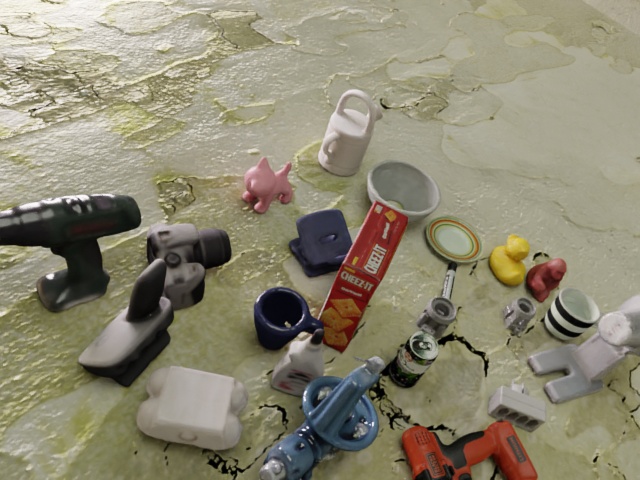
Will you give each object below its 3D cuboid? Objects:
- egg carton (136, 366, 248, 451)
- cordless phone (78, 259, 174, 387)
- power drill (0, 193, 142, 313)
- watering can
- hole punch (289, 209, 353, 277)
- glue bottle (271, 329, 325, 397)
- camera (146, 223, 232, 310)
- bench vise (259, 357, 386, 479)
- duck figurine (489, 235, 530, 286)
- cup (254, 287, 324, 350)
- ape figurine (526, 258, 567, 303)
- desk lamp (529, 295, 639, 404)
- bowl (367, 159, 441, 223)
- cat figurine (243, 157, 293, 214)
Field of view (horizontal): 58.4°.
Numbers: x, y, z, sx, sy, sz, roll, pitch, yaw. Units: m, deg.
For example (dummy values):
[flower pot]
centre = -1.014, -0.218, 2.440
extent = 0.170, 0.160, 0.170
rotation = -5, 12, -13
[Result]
[egg carton]
centre = -0.182, 0.244, 0.829
extent = 0.150, 0.069, 0.107
rotation = 13, 47, -8
[cordless phone]
centre = -0.277, 0.113, 0.831
extent = 0.094, 0.185, 0.148
rotation = 27, 47, 6
[power drill]
centre = -0.385, 0.015, 0.863
extent = 0.230, 0.208, 0.075
rotation = -23, 60, -33
[watering can]
centre = 0.070, -0.248, 1.260
extent = 0.101, 0.194, 0.173
rotation = 24, 47, 3
[hole punch]
centre = 0.010, 0.004, 1.091
extent = 0.109, 0.091, 0.101
rotation = -16, 57, -30
[glue bottle]
centre = -0.022, 0.182, 0.868
extent = 0.078, 0.173, 0.037
rotation = 13, 47, -7
[camera]
centre = -0.218, 0.027, 0.984
extent = 0.137, 0.101, 0.143
rotation = -11, 55, -27
[bench vise]
centre = 0.018, 0.257, 0.784
extent = 0.121, 0.219, 0.208
rotation = 30, 47, 8
[duck figurine]
centre = 0.408, 0.037, 1.204
extent = 0.077, 0.086, 0.104
rotation = 9, 48, -11
[cup]
centre = -0.057, 0.143, 0.943
extent = 0.118, 0.095, 0.092
rotation = 19, 47, -2
[ape figurine]
centre = 0.477, 0.074, 1.191
extent = 0.078, 0.092, 0.076
rotation = -1, 51, -19
[desk lamp]
centre = 0.524, 0.189, 1.023
extent = 0.204, 0.213, 0.117
rotation = -8, 53, -25
[bowl]
centre = 0.173, -0.093, 1.243
extent = 0.167, 0.074, 0.167
rotation = 10, 48, -11
[cat figurine]
centre = -0.104, -0.117, 1.138
extent = 0.128, 0.117, 0.067
rotation = -30, 65, -36
